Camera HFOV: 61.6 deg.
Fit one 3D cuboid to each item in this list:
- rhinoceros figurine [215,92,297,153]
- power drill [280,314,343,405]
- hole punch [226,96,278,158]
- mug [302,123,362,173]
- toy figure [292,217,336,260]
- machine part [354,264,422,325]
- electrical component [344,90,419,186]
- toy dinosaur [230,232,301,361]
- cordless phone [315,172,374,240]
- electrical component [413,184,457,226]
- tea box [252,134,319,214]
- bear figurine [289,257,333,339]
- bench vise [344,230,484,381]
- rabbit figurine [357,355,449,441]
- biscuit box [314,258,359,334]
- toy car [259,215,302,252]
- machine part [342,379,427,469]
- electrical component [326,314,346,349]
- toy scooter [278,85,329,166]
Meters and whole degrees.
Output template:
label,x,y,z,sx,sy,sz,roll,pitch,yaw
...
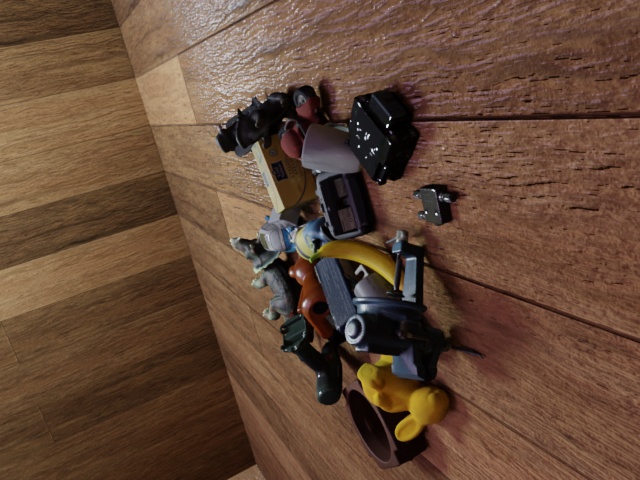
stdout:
label,x,y,z,sx,sy,sz,roll,pitch,yaw
rhinoceros figurine,-0.140,-0.255,1.164,0.112,0.190,0.073,47,171,38
power drill,-0.015,0.281,1.332,0.207,0.086,0.232,59,-168,-28
hole punch,-0.154,-0.263,1.332,0.116,0.092,0.142,-27,69,24
mug,0.032,-0.167,0.977,0.107,0.109,0.080,16,137,9
toy figure,-0.006,-0.002,1.212,0.180,0.082,0.089,-17,85,63
machine part,0.138,0.144,1.017,0.243,0.079,0.079,58,155,27
electrical component,0.098,-0.172,0.864,0.115,0.058,0.134,55,154,27
toy dinosaur,-0.106,0.147,1.540,0.405,0.131,0.192,60,157,8
cordless phone,0.033,-0.075,1.093,0.184,0.089,0.146,-163,56,-76
electrical component,0.178,-0.053,0.826,0.094,0.021,0.063,14,122,63
tea box,-0.079,-0.156,1.230,0.169,0.098,0.068,67,158,0
bear figurine,-0.002,0.118,1.283,0.131,0.120,0.196,43,-167,-26
bench vise,0.145,0.106,0.890,0.129,0.223,0.240,-20,60,63
rabbit figurine,0.170,0.309,1.042,0.173,0.122,0.162,12,114,42
biscuit box,0.049,0.110,1.115,0.059,0.063,0.203,33,-157,-34
toy car,-0.105,-0.010,1.409,0.162,0.103,0.109,23,131,63
machine part,0.143,0.401,1.214,0.201,0.087,0.201,63,157,19
electrical component,0.030,0.202,1.316,0.119,0.075,0.047,39,143,44
toy scooter,-0.020,-0.207,1.085,0.135,0.075,0.183,57,153,15
